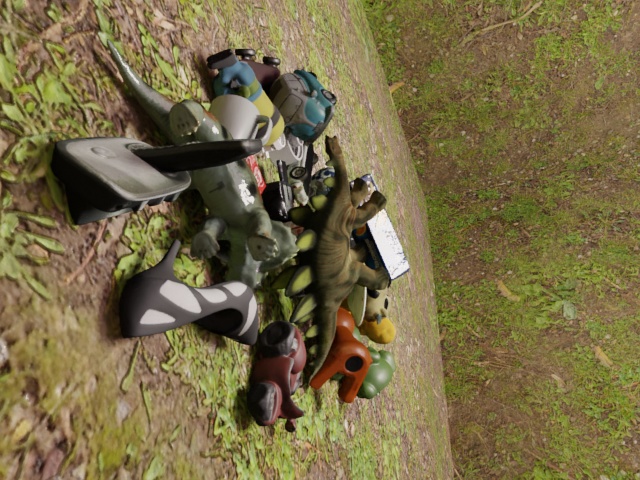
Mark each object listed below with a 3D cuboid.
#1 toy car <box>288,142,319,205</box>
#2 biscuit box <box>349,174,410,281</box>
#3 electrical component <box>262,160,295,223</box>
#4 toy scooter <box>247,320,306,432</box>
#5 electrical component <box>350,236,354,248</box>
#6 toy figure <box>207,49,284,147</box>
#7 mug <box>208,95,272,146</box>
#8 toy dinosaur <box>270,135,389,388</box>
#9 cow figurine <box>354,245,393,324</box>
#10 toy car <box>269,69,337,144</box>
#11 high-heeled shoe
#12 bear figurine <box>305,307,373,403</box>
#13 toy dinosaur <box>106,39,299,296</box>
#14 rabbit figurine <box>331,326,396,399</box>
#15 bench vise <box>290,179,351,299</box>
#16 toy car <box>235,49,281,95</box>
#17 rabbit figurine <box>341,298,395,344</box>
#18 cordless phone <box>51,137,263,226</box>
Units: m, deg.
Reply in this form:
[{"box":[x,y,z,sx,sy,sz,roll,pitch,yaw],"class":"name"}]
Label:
[{"box":[-0.041,-0.163,1.199,0.073,0.056,0.202,69,20,-47],"class":"toy car"},{"box":[0.099,-0.019,1.018,0.059,0.063,0.202,-26,93,-33],"class":"biscuit box"},{"box":[-0.083,-0.090,1.033,0.075,0.048,0.119,-4,82,-72],"class":"electrical component"},{"box":[-0.059,0.229,0.861,0.184,0.075,0.135,-76,149,-48],"class":"toy scooter"},{"box":[0.074,0.022,1.257,0.115,0.058,0.134,10,79,-30],"class":"electrical component"},{"box":[-0.127,-0.238,0.924,0.082,0.089,0.179,-75,151,-43],"class":"toy figure"},{"box":[-0.133,-0.160,0.845,0.080,0.110,0.107,83,16,-60],"class":"mug"},{"box":[0.013,0.052,0.940,0.105,0.198,0.470,37,-45,56],"class":"toy dinosaur"},{"box":[0.116,0.099,1.186,0.127,0.086,0.194,-52,133,-40],"class":"cow figurine"},{"box":[-0.045,-0.272,1.042,0.103,0.109,0.162,10,43,-42],"class":"toy car"},{"box":[-0.148,0.109,0.665,0.248,0.086,0.145,57,31,-41],"class":"high-heeled shoe"},{"box":[0.029,0.221,1.118,0.120,0.132,0.196,29,8,-24],"class":"bear figurine"},{"box":[-0.144,-0.082,0.747,0.192,0.131,0.404,-90,159,-75],"class":"toy dinosaur"},{"box":[0.075,0.274,1.236,0.170,0.121,0.159,59,26,-1],"class":"rabbit figurine"},{"box":[0.009,-0.004,1.108,0.224,0.129,0.240,-86,176,-59],"class":"bench vise"},{"box":[-0.124,-0.317,1.042,0.202,0.053,0.089,-36,134,-69],"class":"toy car"},{"box":[0.110,0.184,1.311,0.173,0.122,0.162,51,-25,11],"class":"rabbit figurine"},{"box":[-0.161,-0.077,0.562,0.146,0.184,0.088,-38,119,-70],"class":"cordless phone"}]
